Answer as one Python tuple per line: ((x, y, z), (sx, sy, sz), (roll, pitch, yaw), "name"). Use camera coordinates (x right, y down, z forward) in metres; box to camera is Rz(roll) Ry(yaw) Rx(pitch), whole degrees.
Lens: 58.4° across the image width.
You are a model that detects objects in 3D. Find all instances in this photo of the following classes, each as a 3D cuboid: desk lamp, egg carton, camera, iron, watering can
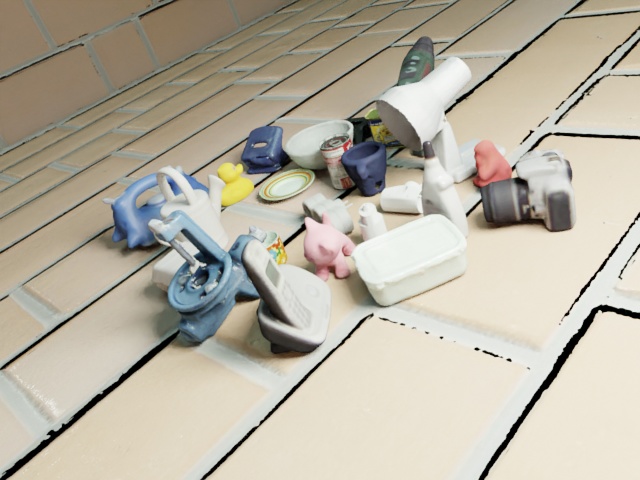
((0.224, -0.217, 1.074), (0.203, 0.214, 0.117), (-30, 31, -14), "desk lamp")
((-0.235, 0.058, 1.055), (0.149, 0.069, 0.107), (7, 40, 39), "egg carton")
((0.326, -0.085, 0.911), (0.136, 0.101, 0.143), (-9, 32, 19), "camera")
((-0.364, -0.093, 1.304), (0.118, 0.142, 0.259), (14, 45, 44), "iron")
((-0.261, -0.065, 1.143), (0.100, 0.194, 0.173), (-4, 34, 27), "watering can")

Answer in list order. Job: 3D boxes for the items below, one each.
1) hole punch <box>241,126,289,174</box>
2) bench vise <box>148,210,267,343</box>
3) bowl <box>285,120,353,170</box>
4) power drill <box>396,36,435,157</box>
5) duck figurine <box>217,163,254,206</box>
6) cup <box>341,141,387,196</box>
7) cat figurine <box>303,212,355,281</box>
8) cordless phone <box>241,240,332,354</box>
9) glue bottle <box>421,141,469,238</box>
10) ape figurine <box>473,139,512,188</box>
((-0.138, -0.225, 1.428), (0.108, 0.091, 0.101), (-1, 36, 31), "hole punch")
((-0.183, 0.026, 0.924), (0.121, 0.220, 0.208), (-2, 35, 28), "bench vise")
((0.007, -0.210, 1.332), (0.167, 0.075, 0.167), (-15, 31, 10), "bowl")
((0.217, -0.295, 1.208), (0.075, 0.209, 0.230), (-4, 34, 26), "power drill")
((-0.212, -0.136, 1.334), (0.105, 0.086, 0.077), (-37, 34, -26), "duck figurine")
((0.095, -0.129, 1.129), (0.091, 0.095, 0.118), (-12, 31, 15), "cup")
((0.009, 0.003, 0.946), (0.067, 0.118, 0.128), (-11, 32, 16), "cat figurine")
((-0.052, 0.060, 0.826), (0.094, 0.185, 0.147), (-13, 31, 12), "cordless phone")
((0.189, -0.080, 0.914), (0.037, 0.173, 0.077), (-34, 33, -21), "glue bottle")
((0.299, -0.137, 1.020), (0.075, 0.092, 0.078), (1, 37, 33), "ape figurine")
